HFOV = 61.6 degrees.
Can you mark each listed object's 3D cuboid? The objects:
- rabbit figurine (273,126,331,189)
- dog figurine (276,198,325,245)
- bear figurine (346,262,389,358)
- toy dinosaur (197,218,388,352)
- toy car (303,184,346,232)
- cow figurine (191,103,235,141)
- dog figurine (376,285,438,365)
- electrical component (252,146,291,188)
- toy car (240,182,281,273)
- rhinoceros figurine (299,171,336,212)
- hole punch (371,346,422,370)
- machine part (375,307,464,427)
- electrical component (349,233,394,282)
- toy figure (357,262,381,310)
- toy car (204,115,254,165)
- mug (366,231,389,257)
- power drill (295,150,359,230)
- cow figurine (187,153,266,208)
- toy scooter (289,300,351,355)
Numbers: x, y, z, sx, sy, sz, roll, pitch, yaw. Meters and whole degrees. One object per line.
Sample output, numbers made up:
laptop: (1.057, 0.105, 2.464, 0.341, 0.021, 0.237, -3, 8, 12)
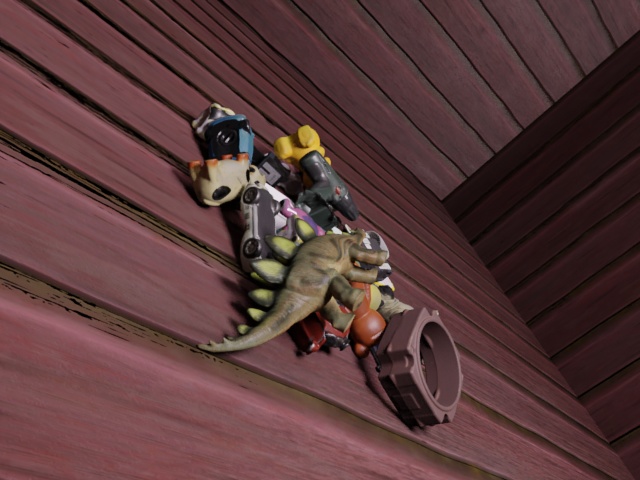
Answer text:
rabbit figurine: (-0.033, -0.203, 1.461, 0.173, 0.122, 0.162, 66, 12, 10)
dog figurine: (-0.029, 0.015, 1.162, 0.219, 0.108, 0.192, 34, 22, -42)
bear figurine: (0.068, 0.137, 1.130, 0.132, 0.120, 0.195, 13, -47, 63)
toy dinosaur: (-0.019, 0.071, 0.917, 0.199, 0.105, 0.471, 27, 33, 11)
toy car: (0.012, -0.084, 1.535, 0.202, 0.053, 0.089, 57, 1, 22)
cow figurine: (-0.219, -0.259, 1.309, 0.167, 0.098, 0.068, 32, 17, -38)
dog figurine: (0.188, 0.204, 1.298, 0.190, 0.121, 0.172, 27, 20, -15)
electrical component: (-0.140, -0.190, 1.379, 0.119, 0.075, 0.048, 47, 18, -16)
toy car: (-0.117, -0.021, 1.040, 0.073, 0.056, 0.202, 30, 46, -47)
rhinoceros figurine: (0.002, -0.171, 1.657, 0.190, 0.073, 0.112, 51, 20, 9)
hole punch: (0.176, 0.241, 1.183, 0.142, 0.092, 0.116, 31, 28, -49)
machine part: (0.208, 0.254, 1.087, 0.200, 0.087, 0.201, 59, 35, -16)
electrical component: (0.117, 0.040, 1.360, 0.115, 0.058, 0.134, 12, 44, -60)
toy figure: (0.076, 0.096, 1.249, 0.082, 0.089, 0.180, 22, 33, -39)
toy car: (-0.196, -0.200, 1.232, 0.102, 0.109, 0.162, 60, 17, -64)
mug: (0.157, 0.022, 1.613, 0.110, 0.081, 0.107, 53, 7, 36)
power drill: (0.021, -0.100, 1.332, 0.231, 0.086, 0.207, 56, 32, -20)
cow figurine: (-0.176, -0.111, 1.095, 0.195, 0.086, 0.127, -23, 113, -58)
toy scooter: (-0.002, 0.157, 0.977, 0.183, 0.075, 0.135, 27, 27, -39)
